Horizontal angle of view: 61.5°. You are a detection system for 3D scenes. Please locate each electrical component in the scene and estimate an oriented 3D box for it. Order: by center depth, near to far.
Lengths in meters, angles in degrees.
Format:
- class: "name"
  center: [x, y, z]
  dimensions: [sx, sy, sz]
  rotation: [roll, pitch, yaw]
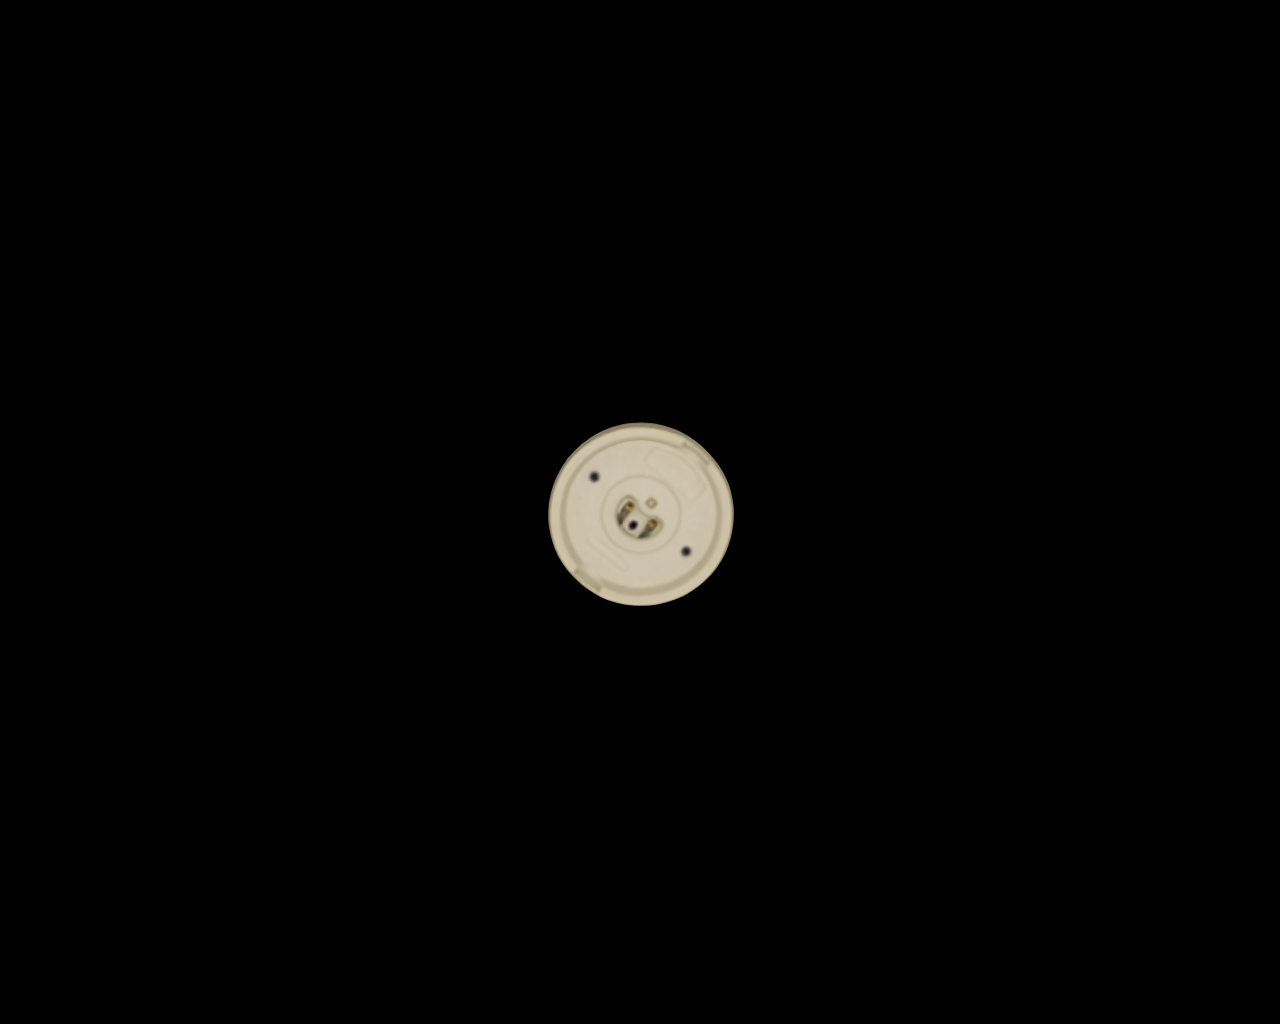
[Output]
- class: "electrical component"
  center: [0.001, -0.003, 0.650]
  dimensions: [0.108, 0.108, 0.060]
  rotation: [0, 12, 0]
